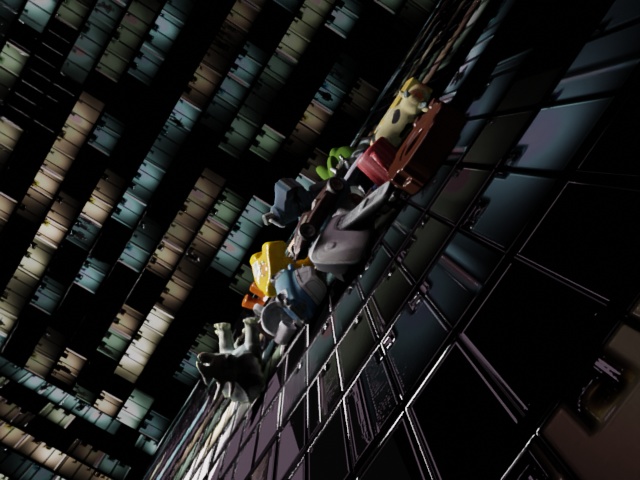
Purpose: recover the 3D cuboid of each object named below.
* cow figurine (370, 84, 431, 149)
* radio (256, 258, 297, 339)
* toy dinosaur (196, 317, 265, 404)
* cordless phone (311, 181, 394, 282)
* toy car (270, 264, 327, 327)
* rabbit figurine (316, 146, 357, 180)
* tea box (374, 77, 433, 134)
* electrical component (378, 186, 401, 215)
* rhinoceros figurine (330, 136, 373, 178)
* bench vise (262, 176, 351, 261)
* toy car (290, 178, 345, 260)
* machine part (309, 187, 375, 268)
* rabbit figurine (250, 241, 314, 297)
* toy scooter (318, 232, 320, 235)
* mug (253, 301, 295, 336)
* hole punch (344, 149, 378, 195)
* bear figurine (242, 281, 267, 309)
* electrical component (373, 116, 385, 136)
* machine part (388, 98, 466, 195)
[{"bbox_3d":[0.201,-0.298,1.325,0.195,0.085,0.127,-54,1,11],"label":"cow figurine"},{"bbox_3d":[-0.094,0.154,1.456,0.229,0.073,0.131,-60,7,-15],"label":"radio"},{"bbox_3d":[-0.188,0.296,1.289,0.404,0.131,0.192,90,175,-74],"label":"toy dinosaur"},{"bbox_3d":[0.073,-0.019,0.994,0.184,0.089,0.146,-45,13,46],"label":"cordless phone"},{"bbox_3d":[-0.037,0.106,1.151,0.103,0.109,0.162,-40,17,4],"label":"toy car"},{"bbox_3d":[0.078,-0.198,1.602,0.121,0.159,0.170,-37,35,46],"label":"rabbit figurine"},{"bbox_3d":[0.221,-0.341,1.436,0.169,0.068,0.098,-56,7,9],"label":"tea box"},{"bbox_3d":[0.138,-0.084,1.059,0.063,0.021,0.094,-60,6,-25],"label":"electrical component"},{"bbox_3d":[0.100,-0.210,1.442,0.190,0.112,0.073,-50,-37,-24],"label":"rhinoceros figurine"},{"bbox_3d":[-0.019,-0.036,1.251,0.224,0.240,0.129,-31,37,-29],"label":"bench vise"},{"bbox_3d":[-0.009,-0.045,1.090,0.202,0.053,0.089,-58,-1,-35],"label":"toy car"},{"bbox_3d":[0.048,-0.016,1.173,0.243,0.079,0.079,-56,6,24],"label":"machine part"},{"bbox_3d":[-0.067,0.082,1.340,0.122,0.173,0.162,-48,54,39],"label":"rabbit figurine"},{"bbox_3d":[-0.003,-0.004,1.432,0.075,0.135,0.183,-20,-12,1],"label":"toy scooter"},{"bbox_3d":[-0.114,0.196,1.313,0.107,0.110,0.081,104,-171,-67],"label":"mug"},{"bbox_3d":[0.120,-0.164,1.296,0.142,0.092,0.116,-59,1,31],"label":"hole punch"},{"bbox_3d":[-0.144,0.141,1.679,0.195,0.132,0.120,-61,4,35],"label":"bear figurine"},{"bbox_3d":[0.207,-0.332,1.556,0.115,0.058,0.134,-58,6,15],"label":"electrical component"},{"bbox_3d":[0.183,-0.163,0.944,0.179,0.056,0.179,-58,7,11],"label":"machine part"}]
